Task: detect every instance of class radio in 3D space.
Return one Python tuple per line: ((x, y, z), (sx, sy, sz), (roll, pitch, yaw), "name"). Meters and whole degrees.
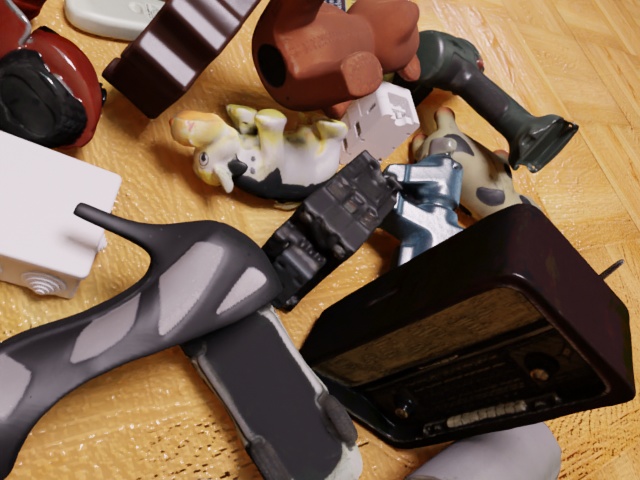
((0.095, 0.080, 0.399), (0.131, 0.229, 0.073), (41, 48, -13), "radio")

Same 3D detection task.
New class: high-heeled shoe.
((-0.125, 0.089, 0.320), (0.145, 0.086, 0.248), (29, 71, -17), "high-heeled shoe")

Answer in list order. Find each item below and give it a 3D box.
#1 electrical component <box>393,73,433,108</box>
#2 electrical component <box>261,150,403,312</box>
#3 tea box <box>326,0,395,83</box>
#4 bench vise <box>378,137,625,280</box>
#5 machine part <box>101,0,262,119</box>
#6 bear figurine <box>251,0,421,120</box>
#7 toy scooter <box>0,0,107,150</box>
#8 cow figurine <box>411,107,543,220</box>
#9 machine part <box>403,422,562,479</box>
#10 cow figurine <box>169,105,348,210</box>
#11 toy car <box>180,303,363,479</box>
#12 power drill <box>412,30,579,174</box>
((0.106, -0.206, 0.710), (0.075, 0.048, 0.119), (20, 51, -23), "electrical component")
((-0.001, -0.001, 0.459), (0.058, 0.115, 0.134), (43, 47, 2), "electrical component")
((0.040, -0.261, 0.663), (0.098, 0.068, 0.170), (1, 59, -5), "tea box")
((0.161, 0.012, 0.546), (0.241, 0.128, 0.223), (13, 62, -7), "bench vise")
((-0.107, -0.185, 0.455), (0.056, 0.179, 0.179), (41, 46, -25), "machine part")
((0.040, -0.185, 0.489), (0.196, 0.132, 0.120), (-27, 98, -32), "bear figurine")
((-0.234, -0.157, 0.422), (0.183, 0.075, 0.135), (50, 17, -17), "toy scooter")
((0.200, -0.060, 0.657), (0.195, 0.085, 0.127), (33, 42, -16), "cow figurine")
((0.129, 0.193, 0.425), (0.243, 0.079, 0.079), (-4, 64, -51), "machine part")
((-0.058, -0.073, 0.494), (0.167, 0.098, 0.068), (-5, 25, -34), "cow figurine")
((-0.045, 0.100, 0.396), (0.073, 0.056, 0.202), (-33, 81, -15), "toy car")
((0.208, -0.177, 0.653), (0.232, 0.086, 0.207), (-6, 56, -53), "power drill")
